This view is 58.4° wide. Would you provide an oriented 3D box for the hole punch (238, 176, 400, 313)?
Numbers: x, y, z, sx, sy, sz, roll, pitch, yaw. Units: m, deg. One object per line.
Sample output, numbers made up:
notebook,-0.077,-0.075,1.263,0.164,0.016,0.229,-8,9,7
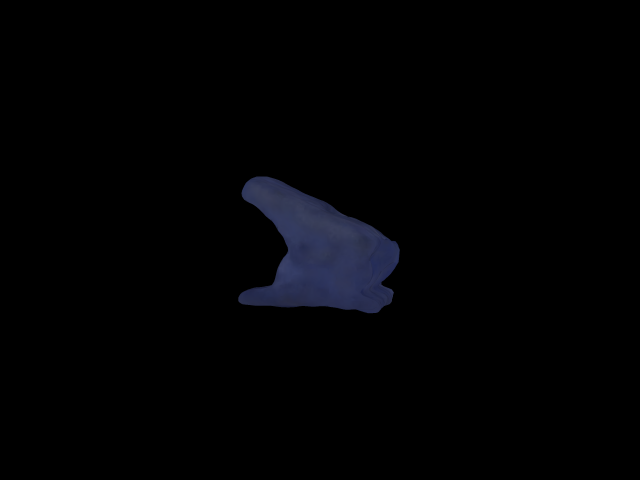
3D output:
hole punch,0.004,0.001,0.400,0.101,0.091,0.109,0,0,13
